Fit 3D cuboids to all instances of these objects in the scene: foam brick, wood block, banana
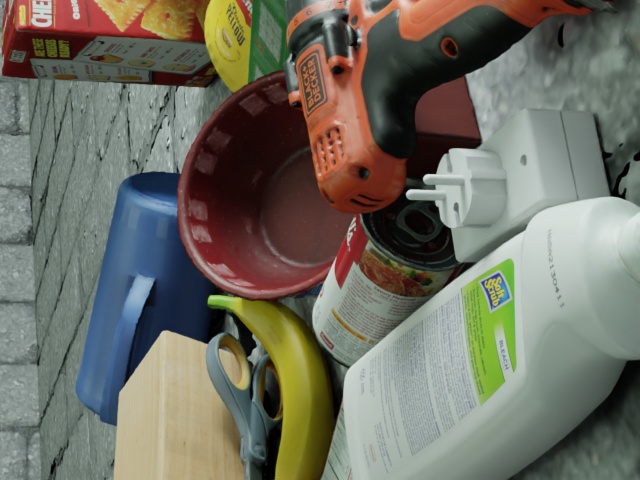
[{"bbox_3d":[0.050,-0.060,0.617,0.078,0.051,0.053,123,143,-55],"label":"foam brick"},{"bbox_3d":[-0.105,0.184,0.839,0.091,0.090,0.206,-52,28,30],"label":"wood block"},{"bbox_3d":[-0.025,0.108,0.791,0.037,0.069,0.198,64,-179,-50],"label":"banana"}]

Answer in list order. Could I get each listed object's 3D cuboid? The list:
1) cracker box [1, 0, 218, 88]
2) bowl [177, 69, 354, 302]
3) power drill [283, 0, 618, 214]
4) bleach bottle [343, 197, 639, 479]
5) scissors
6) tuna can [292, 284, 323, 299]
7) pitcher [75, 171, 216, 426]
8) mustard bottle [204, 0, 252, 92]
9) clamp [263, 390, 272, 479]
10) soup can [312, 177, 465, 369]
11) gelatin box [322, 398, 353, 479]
[{"bbox_3d":[-0.190,-0.203,1.024,0.164,0.213,0.072,163,107,-68],"label":"cracker box"},{"bbox_3d":[-0.016,-0.032,0.718,0.162,0.055,0.162,-10,70,27],"label":"bowl"},{"bbox_3d":[0.052,-0.128,0.531,0.188,0.057,0.184,-36,55,42],"label":"power drill"},{"bbox_3d":[0.089,0.059,0.496,0.251,0.068,0.102,131,135,-56],"label":"bleach bottle"},{"bbox_3d":[-0.061,0.143,0.795,0.016,0.096,0.201,-36,19,26],"label":"scissors"},{"bbox_3d":[-0.005,0.001,0.783,0.086,0.033,0.086,-179,90,-69],"label":"tuna can"},{"bbox_3d":[-0.169,0.063,1.077,0.149,0.144,0.243,37,122,46],"label":"pitcher"},{"bbox_3d":[-0.034,-0.188,0.829,0.192,0.058,0.096,-42,67,61],"label":"mustard bottle"},{"bbox_3d":[-0.073,0.250,0.948,0.165,0.036,0.210,134,137,-62],"label":"clamp"},{"bbox_3d":[0.040,0.022,0.616,0.102,0.068,0.068,113,150,-45],"label":"soup can"},{"bbox_3d":[0.032,0.147,0.681,0.073,0.030,0.089,-130,50,-60],"label":"gelatin box"}]
